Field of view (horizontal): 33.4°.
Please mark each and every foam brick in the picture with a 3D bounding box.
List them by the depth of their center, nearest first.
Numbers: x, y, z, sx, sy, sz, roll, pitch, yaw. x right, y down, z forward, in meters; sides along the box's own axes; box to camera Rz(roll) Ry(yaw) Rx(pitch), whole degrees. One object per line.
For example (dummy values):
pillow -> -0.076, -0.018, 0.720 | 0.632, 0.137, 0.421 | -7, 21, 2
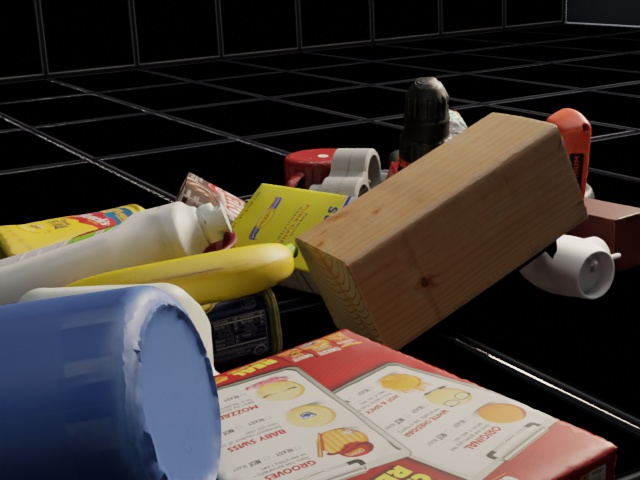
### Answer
foam brick -> 0.264, -0.006, 1.005 | 0.051, 0.053, 0.078 | -13, 19, -33

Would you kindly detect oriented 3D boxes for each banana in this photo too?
banana -> -0.099, 0.032, 0.776 | 0.197, 0.037, 0.070 | -10, -5, -17

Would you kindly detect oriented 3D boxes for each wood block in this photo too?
wood block -> 0.098, -0.009, 0.848 | 0.206, 0.091, 0.090 | -33, 25, -17

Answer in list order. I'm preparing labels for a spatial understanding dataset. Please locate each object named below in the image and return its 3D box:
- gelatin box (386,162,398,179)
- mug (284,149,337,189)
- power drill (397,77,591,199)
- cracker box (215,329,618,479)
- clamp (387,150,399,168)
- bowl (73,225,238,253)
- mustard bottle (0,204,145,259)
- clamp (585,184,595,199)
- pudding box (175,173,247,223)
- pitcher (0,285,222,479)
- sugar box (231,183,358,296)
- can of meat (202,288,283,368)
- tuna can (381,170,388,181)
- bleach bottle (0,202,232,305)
gelatin box -> 0.119, -0.048, 1.106 | 0.089, 0.030, 0.073 | 5, 33, -14
mug -> -0.005, -0.052, 1.168 | 0.093, 0.081, 0.117 | 8, 19, 35
power drill -> 0.164, -0.077, 1.025 | 0.187, 0.184, 0.057 | -9, 31, -13
cracker box -> 0.016, 0.125, 0.553 | 0.163, 0.072, 0.214 | -16, 21, -34
clamp -> 0.104, -0.043, 1.162 | 0.165, 0.036, 0.209 | 24, 32, 29
bowl -> -0.153, 0.028, 0.961 | 0.162, 0.055, 0.162 | -3, 16, 1
mustard bottle -> -0.227, 0.002, 1.065 | 0.191, 0.058, 0.096 | -12, 18, -30
clamp -> 0.251, -0.033, 1.136 | 0.120, 0.039, 0.171 | 18, 32, 37
pudding box -> -0.106, -0.025, 1.103 | 0.090, 0.039, 0.113 | 27, 14, -11
pitcher -> -0.172, 0.094, 0.506 | 0.243, 0.145, 0.149 | -12, 44, 14
sugar box -> -0.006, 0.001, 0.980 | 0.177, 0.048, 0.093 | 8, 54, 42
can of meat -> -0.088, 0.062, 0.826 | 0.083, 0.057, 0.102 | -13, 17, -22
tuna can -> 0.061, -0.059, 1.271 | 0.086, 0.034, 0.086 | -3, 15, 1
bleach bottle -> -0.190, 0.027, 0.827 | 0.251, 0.068, 0.102 | -20, 11, 0
